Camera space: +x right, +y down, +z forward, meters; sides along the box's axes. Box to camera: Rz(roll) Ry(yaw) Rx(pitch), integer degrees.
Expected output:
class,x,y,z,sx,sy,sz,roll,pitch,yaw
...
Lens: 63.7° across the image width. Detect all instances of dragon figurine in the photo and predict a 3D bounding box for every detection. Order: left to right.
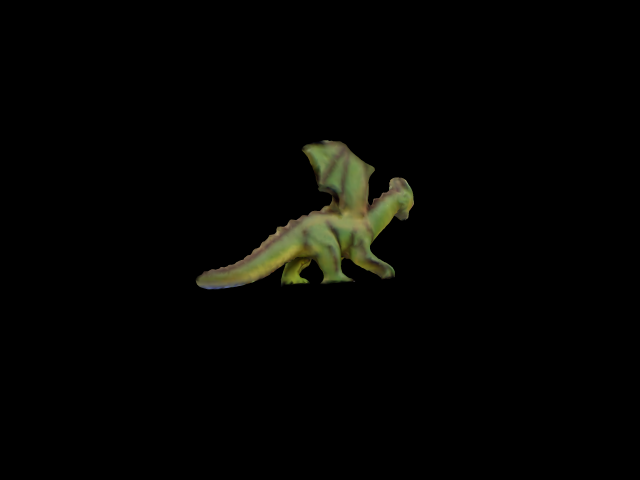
class,x,y,z,sx,sy,sz,roll,pitch,yaw
dragon figurine,0.003,-0.043,0.850,0.411,0.243,0.122,1,-3,-31
